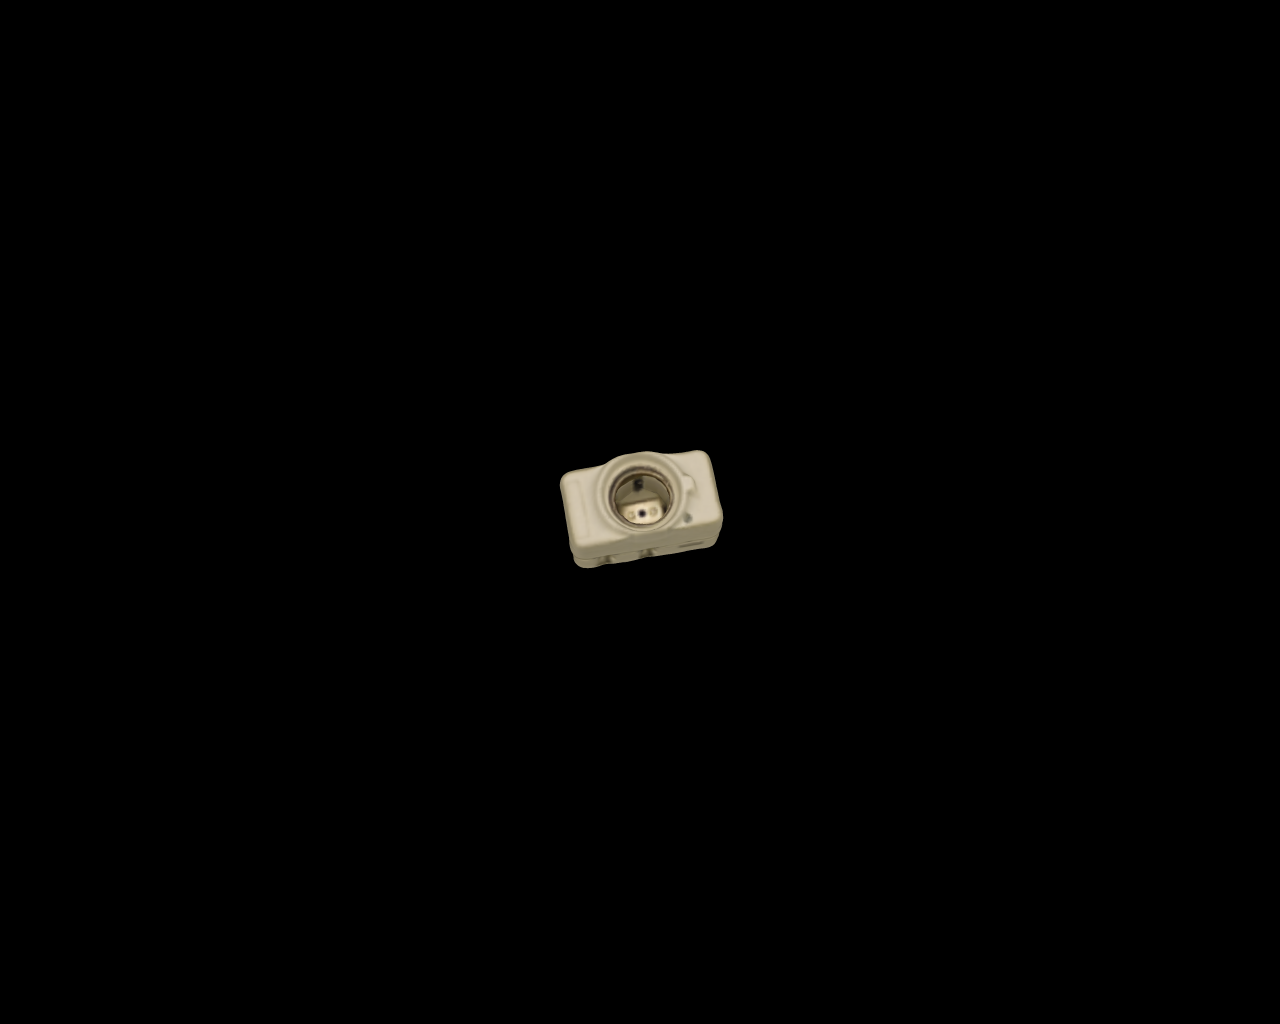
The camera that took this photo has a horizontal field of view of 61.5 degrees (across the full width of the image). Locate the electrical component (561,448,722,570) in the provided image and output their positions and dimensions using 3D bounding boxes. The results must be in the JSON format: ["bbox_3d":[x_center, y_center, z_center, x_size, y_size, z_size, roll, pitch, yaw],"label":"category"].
[{"bbox_3d":[0.001,-0.003,0.650,0.089,0.050,0.055,-10,-19,-3],"label":"electrical component"}]
